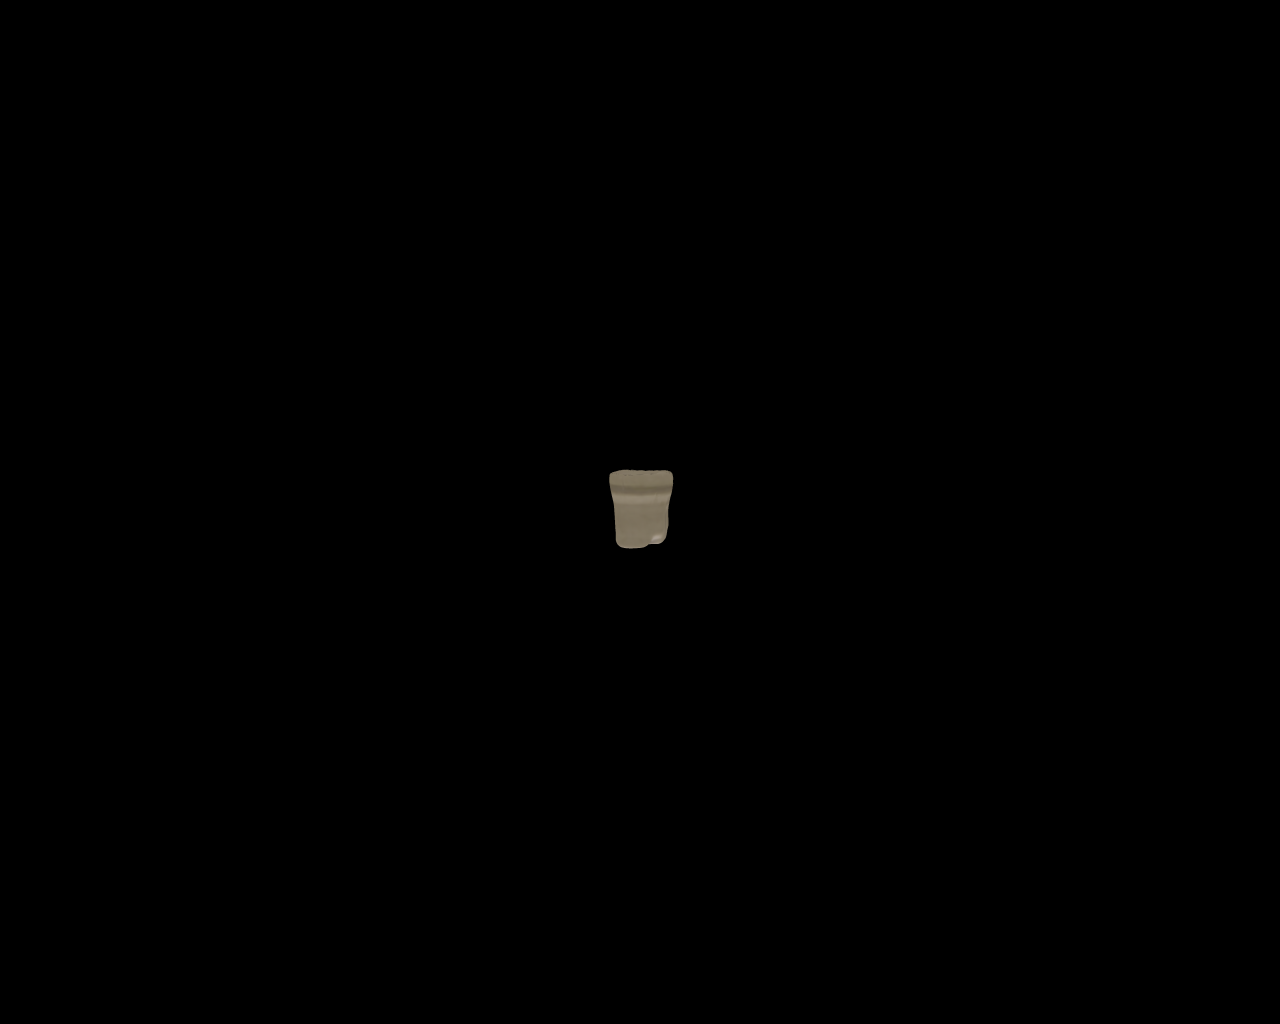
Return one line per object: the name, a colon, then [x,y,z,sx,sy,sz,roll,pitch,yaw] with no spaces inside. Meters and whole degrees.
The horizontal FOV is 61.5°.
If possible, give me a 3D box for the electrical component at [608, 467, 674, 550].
electrical component: [0.001,-0.003,0.650,0.040,0.046,0.040,0,7,0]
